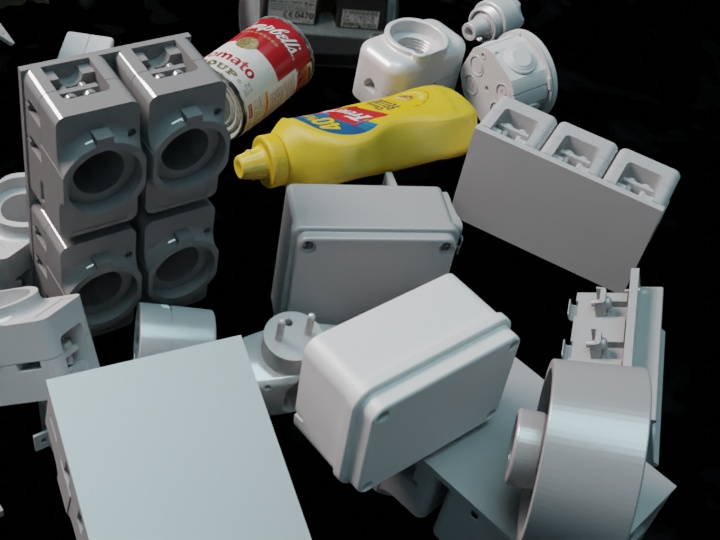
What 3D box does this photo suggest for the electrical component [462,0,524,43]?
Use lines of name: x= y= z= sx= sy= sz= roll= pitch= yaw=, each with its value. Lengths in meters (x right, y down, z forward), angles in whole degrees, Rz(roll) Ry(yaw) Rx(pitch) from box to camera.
electrical component: x=0.125 y=-0.238 z=1.036 sx=0.062 sy=0.043 sz=0.043 roll=-31 pitch=59 yaw=-34

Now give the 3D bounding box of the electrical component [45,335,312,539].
electrical component: x=-0.088 y=0.140 z=0.558 sx=0.105 sy=0.060 sz=0.186 roll=-12 pitch=67 yaw=-24

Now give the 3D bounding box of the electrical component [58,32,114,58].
electrical component: x=-0.204 y=-0.144 z=0.860 sx=0.076 sy=0.047 sz=0.083 roll=7 pitch=44 yaw=-6

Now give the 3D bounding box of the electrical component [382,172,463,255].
electrical component: x=0.040 y=-0.032 z=0.809 sx=0.064 sy=0.042 sz=0.081 roll=-3 pitch=47 yaw=-19

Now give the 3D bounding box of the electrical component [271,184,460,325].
electrical component: x=0.000 y=0.000 z=0.719 sx=0.109 sy=0.108 sz=0.056 roll=0 pitch=42 yaw=-13

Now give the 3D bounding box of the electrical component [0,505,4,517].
electrical component: x=-0.256 y=0.111 z=0.579 sx=0.079 sy=0.063 sz=0.121 roll=-24 pitch=55 yaw=-32

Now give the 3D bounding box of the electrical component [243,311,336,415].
electrical component: x=-0.044 y=0.052 z=0.674 sx=0.077 sy=0.079 sz=0.043 roll=-10 pitch=55 yaw=-19

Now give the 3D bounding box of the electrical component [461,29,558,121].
electrical component: x=0.130 y=-0.165 z=0.938 sx=0.051 sy=0.080 sz=0.080 roll=-23 pitch=54 yaw=-25

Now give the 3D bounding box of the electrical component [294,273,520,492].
electrical component: x=0.026 y=0.062 z=0.596 sx=0.113 sy=0.078 sz=0.057 roll=-24 pitch=52 yaw=-32

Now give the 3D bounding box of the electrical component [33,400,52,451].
electrical component: x=-0.156 y=0.095 z=0.632 sx=0.066 sy=0.048 sz=0.055 roll=-21 pitch=46 yaw=-30

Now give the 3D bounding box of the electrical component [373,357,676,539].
electrical component: x=0.078 y=0.115 z=0.655 sx=0.186 sy=0.060 sz=0.105 roll=39 pitch=50 yaw=25

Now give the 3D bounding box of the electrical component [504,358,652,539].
electrical component: x=0.109 y=0.098 z=0.561 sx=0.060 sy=0.108 sz=0.108 roll=11 pitch=44 yaw=7

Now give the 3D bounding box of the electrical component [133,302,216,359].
electrical component: x=-0.118 y=0.049 z=0.681 sx=0.047 sy=0.055 sz=0.055 roll=3 pitch=45 yaw=-16

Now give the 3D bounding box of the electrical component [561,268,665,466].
electrical component: x=0.169 y=0.068 z=0.721 sx=0.063 sy=0.078 sz=0.121 roll=0 pitch=41 yaw=18

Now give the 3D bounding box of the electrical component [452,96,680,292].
electrical component: x=0.157 y=-0.060 z=0.830 sx=0.150 sy=0.089 sz=0.061 roll=26 pitch=46 yaw=13

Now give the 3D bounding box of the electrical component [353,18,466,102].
electrical component: x=0.044 y=-0.182 z=0.948 sx=0.095 sy=0.059 sz=0.054 roll=-27 pitch=57 yaw=-34

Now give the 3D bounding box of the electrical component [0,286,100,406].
electrical component: x=-0.208 y=0.045 z=0.630 sx=0.089 sy=0.055 sz=0.050 roll=-9 pitch=15 yaw=14

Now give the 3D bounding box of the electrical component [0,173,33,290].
electrical component: x=-0.227 y=-0.027 z=0.731 sx=0.050 sy=0.055 sz=0.089 roll=30 pitch=46 yaw=16

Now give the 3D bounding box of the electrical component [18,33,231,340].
electrical component: x=-0.146 y=-0.044 z=0.672 sx=0.105 sy=0.186 sz=0.060 roll=-19 pitch=53 yaw=-29
